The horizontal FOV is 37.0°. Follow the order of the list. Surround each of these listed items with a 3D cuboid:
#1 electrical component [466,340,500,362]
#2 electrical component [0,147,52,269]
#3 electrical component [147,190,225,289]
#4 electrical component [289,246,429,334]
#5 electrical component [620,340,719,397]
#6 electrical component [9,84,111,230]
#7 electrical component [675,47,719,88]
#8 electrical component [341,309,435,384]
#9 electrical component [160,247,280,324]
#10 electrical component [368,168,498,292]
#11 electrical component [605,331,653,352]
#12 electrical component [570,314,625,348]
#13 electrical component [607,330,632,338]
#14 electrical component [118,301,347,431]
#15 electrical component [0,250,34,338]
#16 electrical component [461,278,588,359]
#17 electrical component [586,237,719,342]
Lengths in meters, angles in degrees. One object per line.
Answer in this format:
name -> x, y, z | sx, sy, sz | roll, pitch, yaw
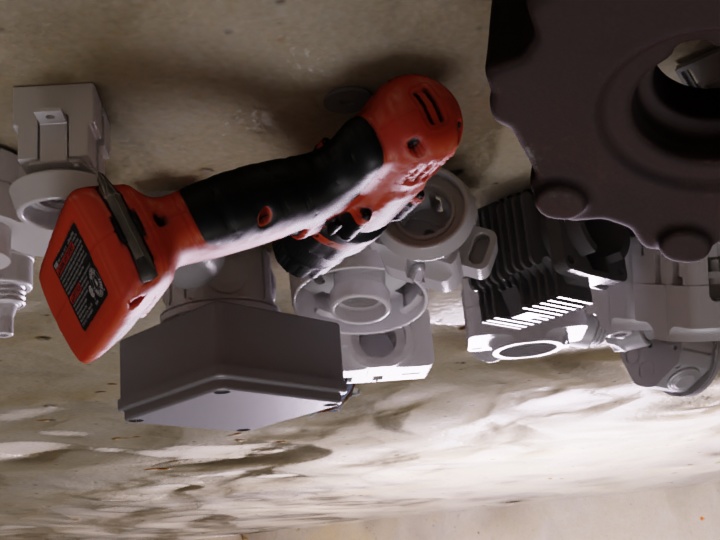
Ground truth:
electrical component -> 0.123, 0.055, 0.912 | 0.048, 0.048, 0.062 | -20, 163, 38
electrical component -> -0.197, -0.021, 0.548 | 0.138, 0.073, 0.052 | 8, 158, -35
electrical component -> -0.106, -0.021, 0.621 | 0.043, 0.043, 0.081 | -6, 162, 2
electrical component -> 0.000, 0.000, 0.720 | 0.099, 0.064, 0.099 | -1, 148, 0
electrical component -> 0.272, 0.069, 0.940 | 0.051, 0.080, 0.080 | 12, 156, -29
electrical component -> -0.139, -0.051, 0.503 | 0.048, 0.055, 0.066 | -4, 162, -4
electrical component -> 0.215, -0.078, 0.487 | 0.121, 0.063, 0.078 | -21, 115, 40
electrical component -> 0.014, 0.063, 0.895 | 0.089, 0.050, 0.055 | -4, 162, -5
electrical component -> -0.095, 0.017, 0.727 | 0.080, 0.051, 0.080 | -5, 162, -2
electrical component -> 0.039, -0.025, 0.621 | 0.078, 0.058, 0.057 | 16, 162, 15
electrical component -> 0.238, 0.043, 0.908 | 0.062, 0.043, 0.043 | -18, 158, 29
electrical component -> 0.188, 0.043, 0.883 | 0.062, 0.043, 0.043 | 9, 160, -5
electrical component -> 0.185, 0.018, 0.787 | 0.048, 0.062, 0.048 | -5, 161, -2
electrical component -> -0.083, 0.065, 0.699 | 0.109, 0.056, 0.109 | -22, 155, 40
electrical component -> -0.218, 0.011, 0.657 | 0.035, 0.061, 0.035 | -5, 162, -2
electrical component -> 0.127, 0.035, 0.834 | 0.089, 0.055, 0.050 | -6, 162, 3
electrical component -> 0.219, 0.007, 0.675 | 0.105, 0.060, 0.186 | -3, -179, -6
